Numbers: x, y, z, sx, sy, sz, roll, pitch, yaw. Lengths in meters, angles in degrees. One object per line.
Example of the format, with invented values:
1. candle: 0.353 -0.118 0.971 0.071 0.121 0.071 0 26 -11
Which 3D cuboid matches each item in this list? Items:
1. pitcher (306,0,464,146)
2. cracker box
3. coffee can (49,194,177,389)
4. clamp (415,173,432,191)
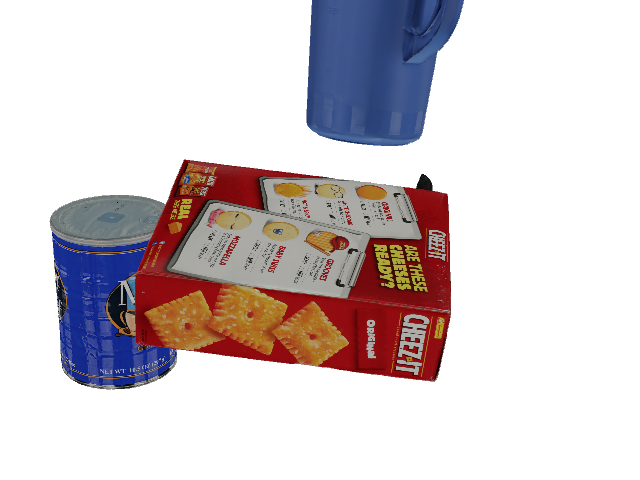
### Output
1. pitcher: 0.058 -0.209 0.940 0.145 0.243 0.149 8 15 7
2. cracker box: -0.015 0.019 0.790 0.213 0.072 0.164 8 33 1
3. coffee can: -0.178 0.043 0.928 0.103 0.140 0.103 1 23 -1
4. clamp: 0.057 0.019 1.065 0.164 0.210 0.036 -4 -36 -14
